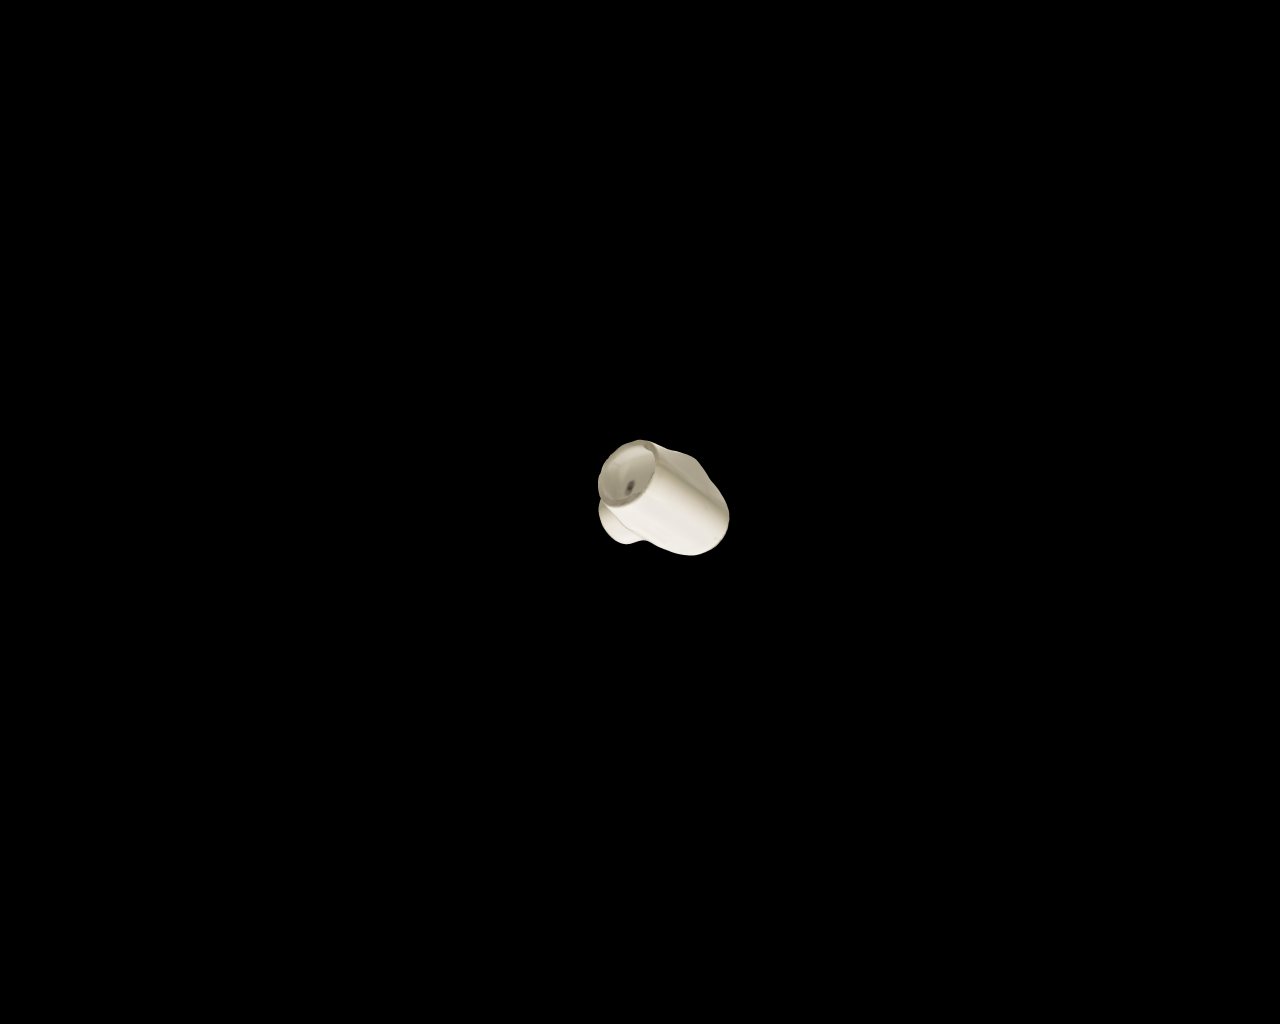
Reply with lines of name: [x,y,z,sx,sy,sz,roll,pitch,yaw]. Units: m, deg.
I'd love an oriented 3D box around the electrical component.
electrical component: [0.001,-0.003,0.650,0.079,0.043,0.077,-19,-34,31]
